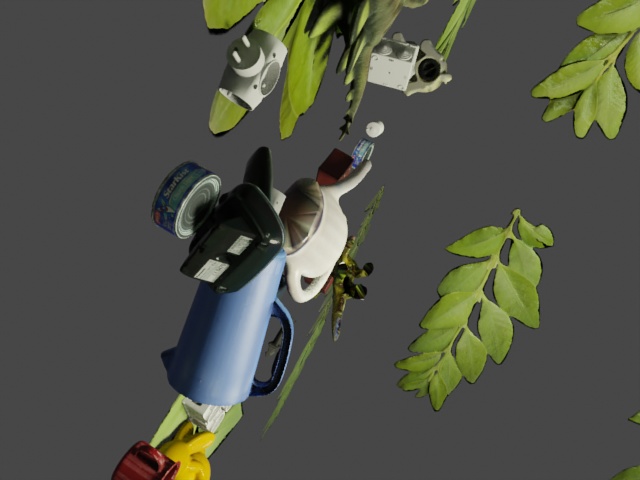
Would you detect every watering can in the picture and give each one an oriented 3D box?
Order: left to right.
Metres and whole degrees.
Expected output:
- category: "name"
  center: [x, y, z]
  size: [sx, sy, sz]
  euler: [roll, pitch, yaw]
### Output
- category: "watering can"
  center: [0.003, -0.051, 1.016]
  size: [0.221, 0.104, 0.352]
  euler: [46, 62, -57]

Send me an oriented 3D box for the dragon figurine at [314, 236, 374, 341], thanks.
- category: "dragon figurine"
  center: [0.054, 0.149, 1.732]
  size: [0.240, 0.121, 0.418]
  euler: [-30, -146, 59]
